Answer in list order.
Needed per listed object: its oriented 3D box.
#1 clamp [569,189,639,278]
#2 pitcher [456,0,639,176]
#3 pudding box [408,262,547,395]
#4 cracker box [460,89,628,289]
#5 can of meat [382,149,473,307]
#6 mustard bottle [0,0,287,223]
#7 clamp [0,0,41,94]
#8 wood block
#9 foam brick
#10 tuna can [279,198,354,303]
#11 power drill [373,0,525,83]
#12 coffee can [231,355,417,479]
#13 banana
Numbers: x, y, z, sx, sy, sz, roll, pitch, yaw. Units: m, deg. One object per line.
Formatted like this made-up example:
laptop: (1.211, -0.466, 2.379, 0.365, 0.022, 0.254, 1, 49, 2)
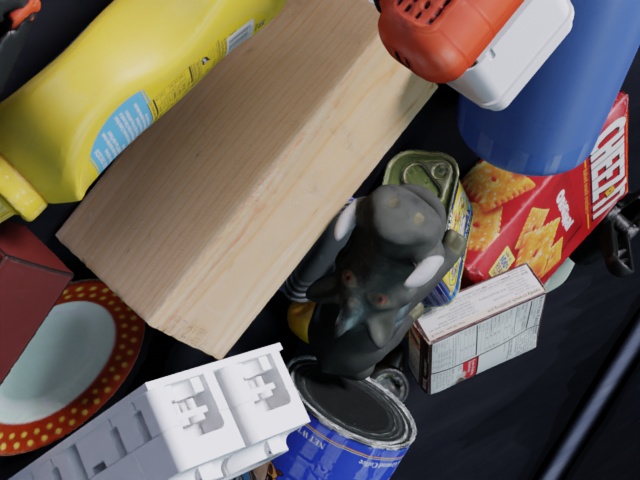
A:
clamp: (0.288, -0.010, 1.038, 0.164, 0.036, 0.210, -46, -176, -22)
pitcher: (0.170, -0.171, 0.741, 0.149, 0.145, 0.243, -21, 143, -23)
pudding box: (0.130, 0.075, 0.893, 0.113, 0.039, 0.090, -23, 144, -13)
cracker box: (0.188, -0.026, 0.958, 0.213, 0.072, 0.164, -45, 150, -12)
can of meat: (0.081, -0.006, 0.824, 0.084, 0.057, 0.102, 47, 53, -62)
mustard bottle: (-0.100, -0.075, 0.517, 0.191, 0.058, 0.096, -46, -177, -10)
clamp: (-0.190, -0.049, 0.460, 0.171, 0.039, 0.120, -40, 160, -24)
wood block: (-0.039, -0.046, 0.613, 0.206, 0.091, 0.090, -52, 151, -1)
foam brick: (-0.176, 0.031, 0.547, 0.078, 0.053, 0.051, -54, 150, 5)
tuna can: (-0.005, 0.001, 0.764, 0.086, 0.034, 0.086, -34, 145, -28)
power drill: (0.049, -0.184, 0.489, 0.184, 0.188, 0.057, -50, 148, 1)
coffee can: (-0.009, 0.168, 0.755, 0.102, 0.103, 0.140, 2, 121, -54)
banana: (0.030, 0.063, 0.865, 0.197, 0.037, 0.070, -1, 142, -47)
